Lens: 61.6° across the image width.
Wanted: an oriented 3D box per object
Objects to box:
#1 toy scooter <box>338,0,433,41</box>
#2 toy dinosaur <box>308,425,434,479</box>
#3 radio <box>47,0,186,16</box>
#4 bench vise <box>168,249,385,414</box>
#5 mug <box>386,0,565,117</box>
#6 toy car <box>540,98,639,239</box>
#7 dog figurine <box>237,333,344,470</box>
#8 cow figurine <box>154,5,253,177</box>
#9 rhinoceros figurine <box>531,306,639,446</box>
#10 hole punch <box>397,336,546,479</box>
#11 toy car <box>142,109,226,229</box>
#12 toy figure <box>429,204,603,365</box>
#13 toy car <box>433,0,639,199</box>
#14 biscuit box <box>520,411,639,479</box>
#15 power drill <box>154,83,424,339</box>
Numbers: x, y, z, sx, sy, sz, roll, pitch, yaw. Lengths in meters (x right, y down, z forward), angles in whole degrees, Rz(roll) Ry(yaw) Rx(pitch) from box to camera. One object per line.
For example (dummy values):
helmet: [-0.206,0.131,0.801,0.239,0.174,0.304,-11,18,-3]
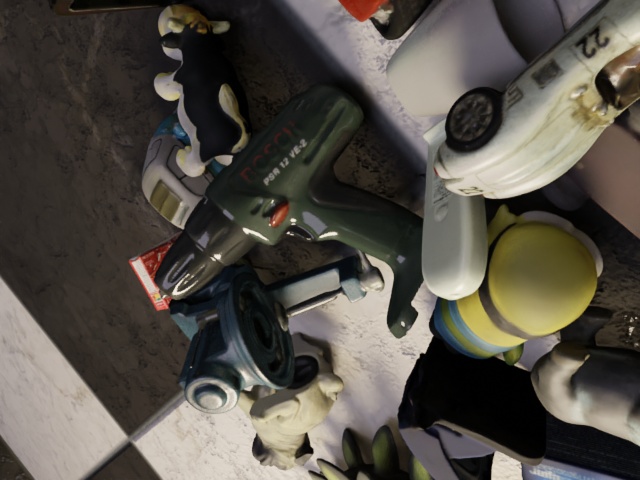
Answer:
toy scooter: [0.033,-0.201,0.320,0.135,0.075,0.184,35,174,-11]
toy dinosaur: [0.095,0.319,0.610,0.472,0.105,0.198,-18,102,48]
radio: [-0.138,-0.241,0.414,0.230,0.131,0.073,5,113,56]
bench vise: [-0.047,0.070,0.565,0.241,0.224,0.128,-24,106,14]
mug: [0.107,-0.121,0.376,0.109,0.081,0.107,50,146,-19]
toy car: [0.235,-0.016,0.345,0.202,0.053,0.089,42,138,5]
dog figurine: [-0.025,0.225,0.682,0.173,0.121,0.190,5,132,40]
cow figurine: [-0.110,-0.151,0.503,0.098,0.068,0.167,-14,91,62]
rhinoceros figurine: [0.233,0.120,0.349,0.191,0.073,0.112,21,125,35]
hole punch: [0.127,0.158,0.480,0.116,0.142,0.092,27,125,11]
toy car: [-0.137,-0.062,0.582,0.161,0.103,0.109,51,136,5]
toy figure: [0.142,0.049,0.418,0.082,0.089,0.180,20,149,-5]
toy car: [0.149,-0.088,0.291,0.201,0.073,0.056,-42,53,31]
biscuit box: [0.273,0.198,0.437,0.203,0.063,0.059,3,117,38]
power drill: [-0.001,-0.001,0.463,0.207,0.232,0.086,32,177,7]
